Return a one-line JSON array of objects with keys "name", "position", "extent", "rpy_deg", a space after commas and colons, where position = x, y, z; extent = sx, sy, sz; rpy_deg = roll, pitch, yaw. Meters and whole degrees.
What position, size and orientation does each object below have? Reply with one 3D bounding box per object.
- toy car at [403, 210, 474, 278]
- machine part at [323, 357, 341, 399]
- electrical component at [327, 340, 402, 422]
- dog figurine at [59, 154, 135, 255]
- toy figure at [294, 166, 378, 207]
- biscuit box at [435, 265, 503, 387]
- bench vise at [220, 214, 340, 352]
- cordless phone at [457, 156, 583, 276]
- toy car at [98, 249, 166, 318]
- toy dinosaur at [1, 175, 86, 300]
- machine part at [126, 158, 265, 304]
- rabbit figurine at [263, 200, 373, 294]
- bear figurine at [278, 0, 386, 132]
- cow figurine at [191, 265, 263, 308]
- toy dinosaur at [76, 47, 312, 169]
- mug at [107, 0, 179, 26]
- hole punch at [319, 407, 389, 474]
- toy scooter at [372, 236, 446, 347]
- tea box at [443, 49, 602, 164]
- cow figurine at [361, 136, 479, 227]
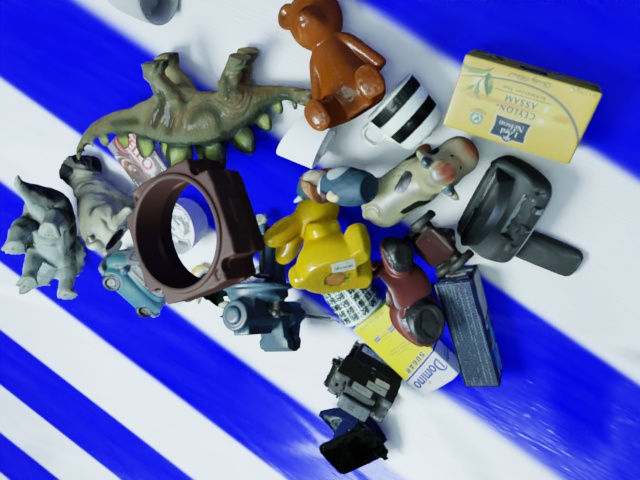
[{"name": "toy car", "position": [0.169, 0.006, 0.771], "extent": [0.053, 0.202, 0.089], "rpy_deg": [-40, 81, -2]}, {"name": "machine part", "position": [0.076, 0.287, 1.040], "extent": [0.139, 0.039, 0.084], "rpy_deg": [25, 115, 14]}, {"name": "electrical component", "position": [0.082, 0.257, 0.962], "extent": [0.115, 0.134, 0.058], "rpy_deg": [28, 123, 13]}, {"name": "dog figurine", "position": [-0.444, -0.073, 1.027], "extent": [0.190, 0.172, 0.121], "rpy_deg": [33, 114, -2]}, {"name": "toy figure", "position": [0.017, -0.081, 0.801], "extent": [0.155, 0.064, 0.057], "rpy_deg": [9, 101, 45]}, {"name": "biscuit box", "position": [0.245, 0.143, 0.871], "extent": [0.063, 0.059, 0.202], "rpy_deg": [-9, 110, 28]}, {"name": "bench vise", "position": [-0.085, 0.076, 0.946], "extent": [0.129, 0.223, 0.240], "rpy_deg": [-9, 79, 39]}, {"name": "cordless phone", "position": [0.303, -0.023, 0.761], "extent": [0.184, 0.089, 0.146], "rpy_deg": [22, 122, 1]}, {"name": "toy car", "position": [-0.364, 0.076, 1.104], "extent": [0.103, 0.109, 0.161], "rpy_deg": [-36, 106, 16]}, {"name": "toy dinosaur", "position": [-0.537, -0.021, 1.062], "extent": [0.131, 0.192, 0.404], "rpy_deg": [4, 134, -21]}, {"name": "machine part", "position": [-0.201, -0.012, 0.844], "extent": [0.201, 0.087, 0.201], "rpy_deg": [-22, 83, 31]}, {"name": "rabbit figurine", "position": [-0.002, -0.003, 0.859], "extent": [0.162, 0.173, 0.121], "rpy_deg": [-16, 148, 9]}, {"name": "bear figurine", "position": [0.011, -0.259, 0.728], "extent": [0.120, 0.132, 0.195], "rpy_deg": [-25, 96, 22]}, {"name": "cow figurine", "position": [-0.191, 0.097, 1.033], "extent": [0.168, 0.098, 0.068], "rpy_deg": [6, 124, 22]}, {"name": "toy dinosaur", "position": [-0.226, -0.202, 0.883], "extent": [0.472, 0.105, 0.198], "rpy_deg": [2, 117, 19]}, {"name": "mug", "position": [-0.289, -0.399, 0.838], "extent": [0.107, 0.081, 0.109], "rpy_deg": [21, 127, 25]}, {"name": "hole punch", "position": [0.064, 0.383, 1.061], "extent": [0.116, 0.092, 0.142], "rpy_deg": [-25, 120, 10]}, {"name": "toy scooter", "position": [0.127, 0.081, 0.861], "extent": [0.183, 0.075, 0.135], "rpy_deg": [68, 161, -5]}, {"name": "tea box", "position": [0.259, -0.175, 0.698], "extent": [0.170, 0.068, 0.098], "rpy_deg": [20, 121, 14]}, {"name": "cow figurine", "position": [0.138, -0.083, 0.767], "extent": [0.195, 0.127, 0.085], "rpy_deg": [-33, 101, 36]}]
